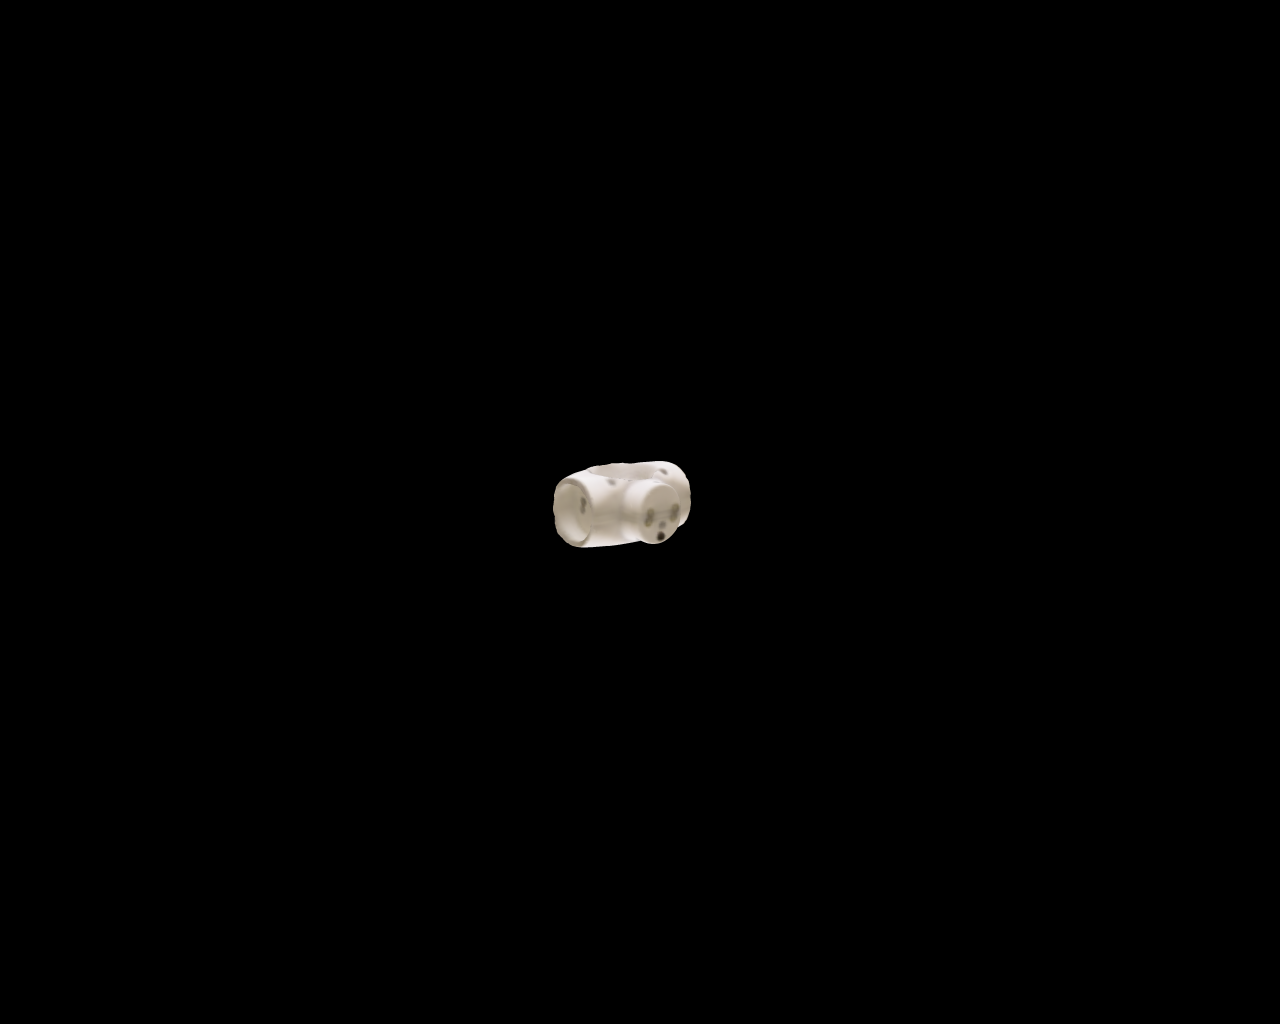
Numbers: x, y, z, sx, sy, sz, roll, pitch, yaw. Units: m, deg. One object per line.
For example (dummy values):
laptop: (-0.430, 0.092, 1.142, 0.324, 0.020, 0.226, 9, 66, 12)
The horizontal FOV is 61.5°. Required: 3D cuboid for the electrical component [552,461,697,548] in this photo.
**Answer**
electrical component: (0.001, -0.003, 0.650, 0.077, 0.044, 0.079, -11, 18, -37)
